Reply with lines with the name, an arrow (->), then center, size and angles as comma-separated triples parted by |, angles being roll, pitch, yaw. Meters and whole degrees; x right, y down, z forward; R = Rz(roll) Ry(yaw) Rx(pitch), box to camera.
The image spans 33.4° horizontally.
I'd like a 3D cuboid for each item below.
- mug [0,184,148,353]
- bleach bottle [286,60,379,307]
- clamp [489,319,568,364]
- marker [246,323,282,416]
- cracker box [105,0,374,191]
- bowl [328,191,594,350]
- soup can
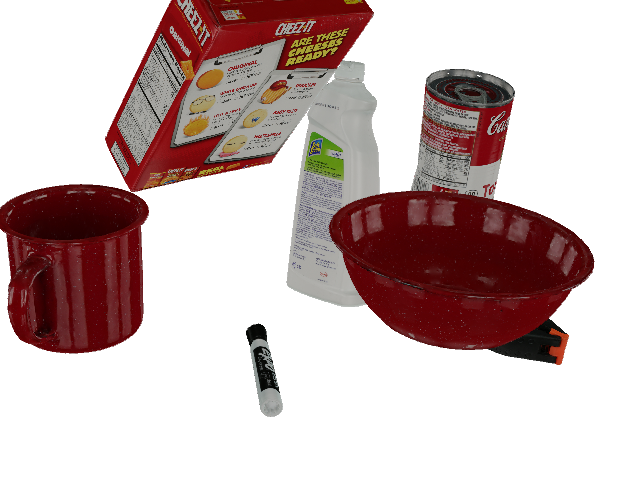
mug -> -0.158, 0.023, 0.668 | 0.093, 0.081, 0.117 | 8, 25, 13
bleach bottle -> 0.024, -0.063, 1.136 | 0.103, 0.251, 0.067 | 17, 16, 37
clamp -> 0.151, 0.066, 0.992 | 0.172, 0.039, 0.120 | 21, 31, 21
marker -> -0.050, 0.109, 0.928 | 0.020, 0.020, 0.121 | 0, 28, -11
cracker box -> -0.077, -0.142, 0.930 | 0.163, 0.072, 0.214 | -15, -25, -39
bowl -> 0.083, 0.023, 0.661 | 0.162, 0.055, 0.162 | 5, 22, -2
soup can -> 0.109, -0.074, 0.835 | 0.068, 0.102, 0.068 | 5, 30, -3
